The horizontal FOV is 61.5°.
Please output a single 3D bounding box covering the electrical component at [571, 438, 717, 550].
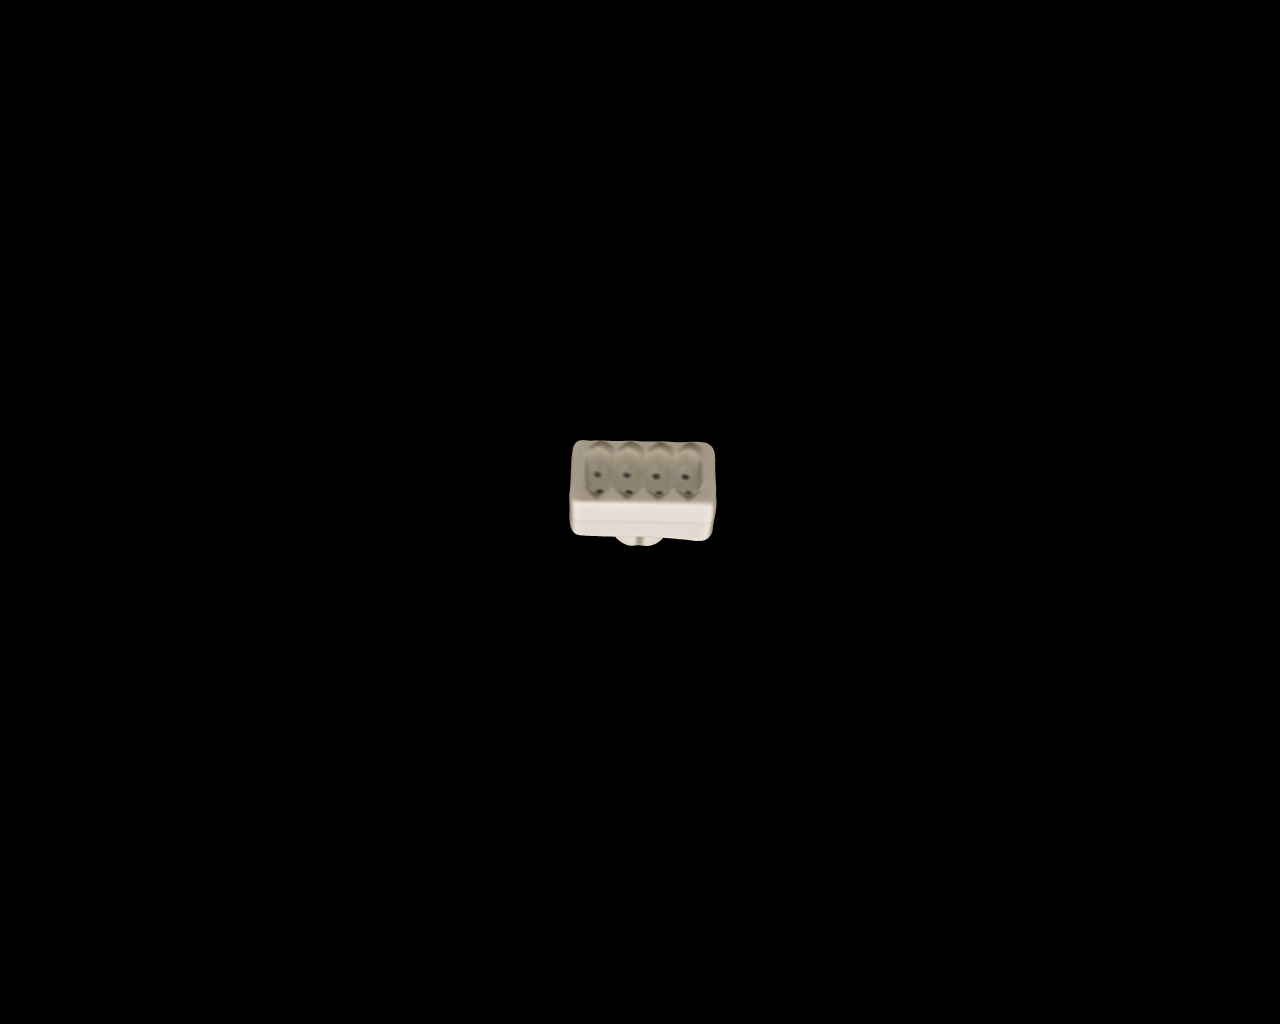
[{"bbox_3d":[0.001,-0.003,0.650,0.083,0.047,0.075,2,-35,-2],"label":"electrical component"}]
